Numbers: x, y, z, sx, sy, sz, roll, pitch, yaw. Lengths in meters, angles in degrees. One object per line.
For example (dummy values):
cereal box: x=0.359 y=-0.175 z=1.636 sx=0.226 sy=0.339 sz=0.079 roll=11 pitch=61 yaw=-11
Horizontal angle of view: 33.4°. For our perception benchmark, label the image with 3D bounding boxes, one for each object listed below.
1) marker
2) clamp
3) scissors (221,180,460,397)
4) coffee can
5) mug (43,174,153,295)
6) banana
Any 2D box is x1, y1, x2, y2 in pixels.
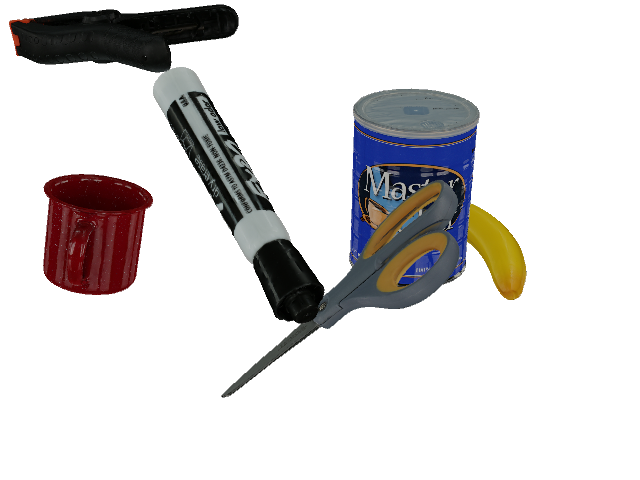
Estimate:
marker: x=-0.031 y=-0.018 z=0.384 sx=0.020 sy=0.121 sz=0.020 roll=-21 pitch=-35 yaw=-16
clamp: x=-0.149 y=-0.154 z=0.793 sx=0.172 sy=0.039 sz=0.120 roll=11 pitch=22 yaw=28
scissors: x=0.014 y=0.046 z=0.648 sx=0.016 sy=0.202 sz=0.096 roll=39 pitch=8 yaw=-25
coffee can: x=0.077 y=-0.045 z=0.898 sx=0.103 sy=0.140 sz=0.103 roll=1 pitch=27 yaw=-1
mug: x=-0.198 y=0.000 z=0.922 sx=0.093 sy=0.081 sz=0.117 roll=9 pitch=21 yaw=-5
banana: x=0.156 y=0.000 z=1.084 sx=0.069 sy=0.037 sz=0.198 roll=-34 pitch=39 yaw=-14
